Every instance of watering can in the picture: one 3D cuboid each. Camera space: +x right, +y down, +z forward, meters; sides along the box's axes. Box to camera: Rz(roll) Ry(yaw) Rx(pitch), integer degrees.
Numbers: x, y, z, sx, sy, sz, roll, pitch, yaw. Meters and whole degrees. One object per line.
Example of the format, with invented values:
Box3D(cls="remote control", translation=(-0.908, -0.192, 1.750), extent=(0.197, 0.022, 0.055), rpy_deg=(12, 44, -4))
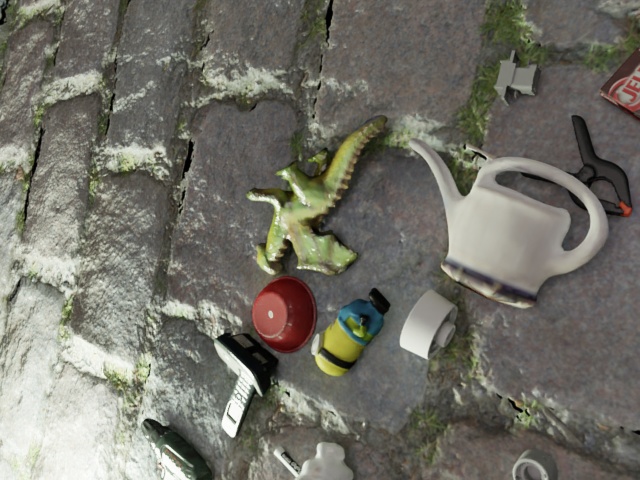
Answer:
Box3D(cls="watering can", translation=(0.261, -0.032, 0.824), extent=(0.351, 0.103, 0.223), rpy_deg=(27, 99, 37))

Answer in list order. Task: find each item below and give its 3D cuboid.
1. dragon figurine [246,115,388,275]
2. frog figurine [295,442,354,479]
Box3D(cls="dragon figurine", translation=(0.003, -0.052, 1.030), extent=(0.406, 0.123, 0.244), rpy_deg=(-27, 85, 30))
Box3D(cls="frog figurine", translation=(0.016, 0.450, 0.904), extent=(0.137, 0.122, 0.160), rpy_deg=(24, 88, 2))
